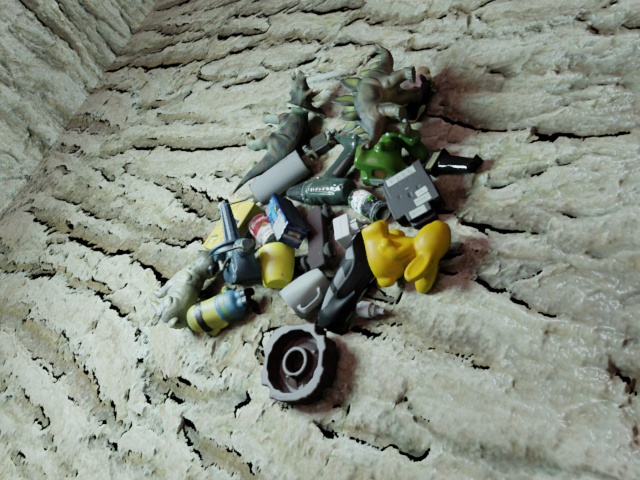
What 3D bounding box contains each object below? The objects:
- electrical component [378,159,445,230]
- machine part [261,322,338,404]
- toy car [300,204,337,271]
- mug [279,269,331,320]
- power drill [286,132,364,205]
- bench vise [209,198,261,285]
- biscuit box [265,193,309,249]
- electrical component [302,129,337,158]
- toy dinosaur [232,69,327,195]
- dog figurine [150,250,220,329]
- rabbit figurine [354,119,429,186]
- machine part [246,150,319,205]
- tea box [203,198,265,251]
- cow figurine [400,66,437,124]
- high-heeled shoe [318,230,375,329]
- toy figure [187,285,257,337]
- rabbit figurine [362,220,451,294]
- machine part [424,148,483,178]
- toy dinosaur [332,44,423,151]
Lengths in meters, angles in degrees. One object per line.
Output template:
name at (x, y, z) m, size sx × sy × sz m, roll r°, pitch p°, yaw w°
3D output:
electrical component at (0.207, -0.093, 1.195) m, size 0.115 × 0.058 × 0.134 m, roll -29°, pitch 65°, yaw 19°
machine part at (-0.043, 0.258, 1.124) m, size 0.179 × 0.056 × 0.179 m, roll -20°, pitch 54°, yaw 29°
toy car at (-0.003, -0.004, 1.306) m, size 0.089 × 0.053 × 0.202 m, roll -30°, pitch 40°, yaw 22°
mug at (-0.025, 0.117, 1.204) m, size 0.107 × 0.080 × 0.110 m, roll -42°, pitch 17°, yaw -6°
power drill at (0.026, -0.182, 1.402) m, size 0.232 × 0.085 × 0.207 m, roll 15°, pitch 64°, yaw 51°
bench vise at (-0.218, 0.002, 1.343) m, size 0.129 × 0.223 × 0.240 m, roll -12°, pitch 70°, yaw -11°
biscuit box at (-0.088, -0.052, 1.359) m, size 0.059 × 0.063 × 0.203 m, roll -61°, pitch 25°, yaw 16°
electrical component at (0.001, -0.273, 1.517) m, size 0.102 × 0.045 × 0.078 m, roll -24°, pitch 48°, yaw 21°
toy dinosaur at (-0.104, -0.293, 1.570) m, size 0.192 × 0.131 × 0.404 m, roll 6°, pitch 68°, yaw 41°
dog figurine at (-0.334, 0.126, 1.400) m, size 0.190 × 0.121 × 0.172 m, roll -44°, pitch 42°, yaw 7°
rabbit figurine at (0.173, -0.226, 1.291) m, size 0.159 × 0.121 × 0.170 m, roll 3°, pitch 63°, yaw 32°
machine part at (-0.111, -0.174, 1.501) m, size 0.243 × 0.079 × 0.079 m, roll -34°, pitch 44°, yaw 13°
tea box at (-0.235, -0.026, 1.491) m, size 0.098 × 0.068 × 0.169 m, roll 14°, pitch 67°, yaw 44°
cow figurine at (0.250, -0.375, 1.386) m, size 0.098 × 0.068 × 0.167 m, roll 31°, pitch 82°, yaw 41°
high-heeled shoe at (0.064, 0.086, 1.197) m, size 0.145 × 0.086 × 0.249 m, roll -50°, pitch 11°, yaw 43°
toy figure at (-0.247, 0.169, 1.334) m, size 0.180 × 0.089 × 0.082 m, roll -27°, pitch 40°, yaw 22°
rabbit figurine at (0.186, 0.021, 1.092) m, size 0.173 × 0.121 × 0.162 m, roll -21°, pitch 53°, yaw 23°
machine part at (0.297, -0.174, 1.220) m, size 0.139 × 0.039 × 0.084 m, roll 9°, pitch 56°, yaw 43°
toy dinosaur at (0.142, -0.360, 1.309) m, size 0.199 × 0.104 × 0.471 m, roll 1°, pitch 45°, yaw 22°
